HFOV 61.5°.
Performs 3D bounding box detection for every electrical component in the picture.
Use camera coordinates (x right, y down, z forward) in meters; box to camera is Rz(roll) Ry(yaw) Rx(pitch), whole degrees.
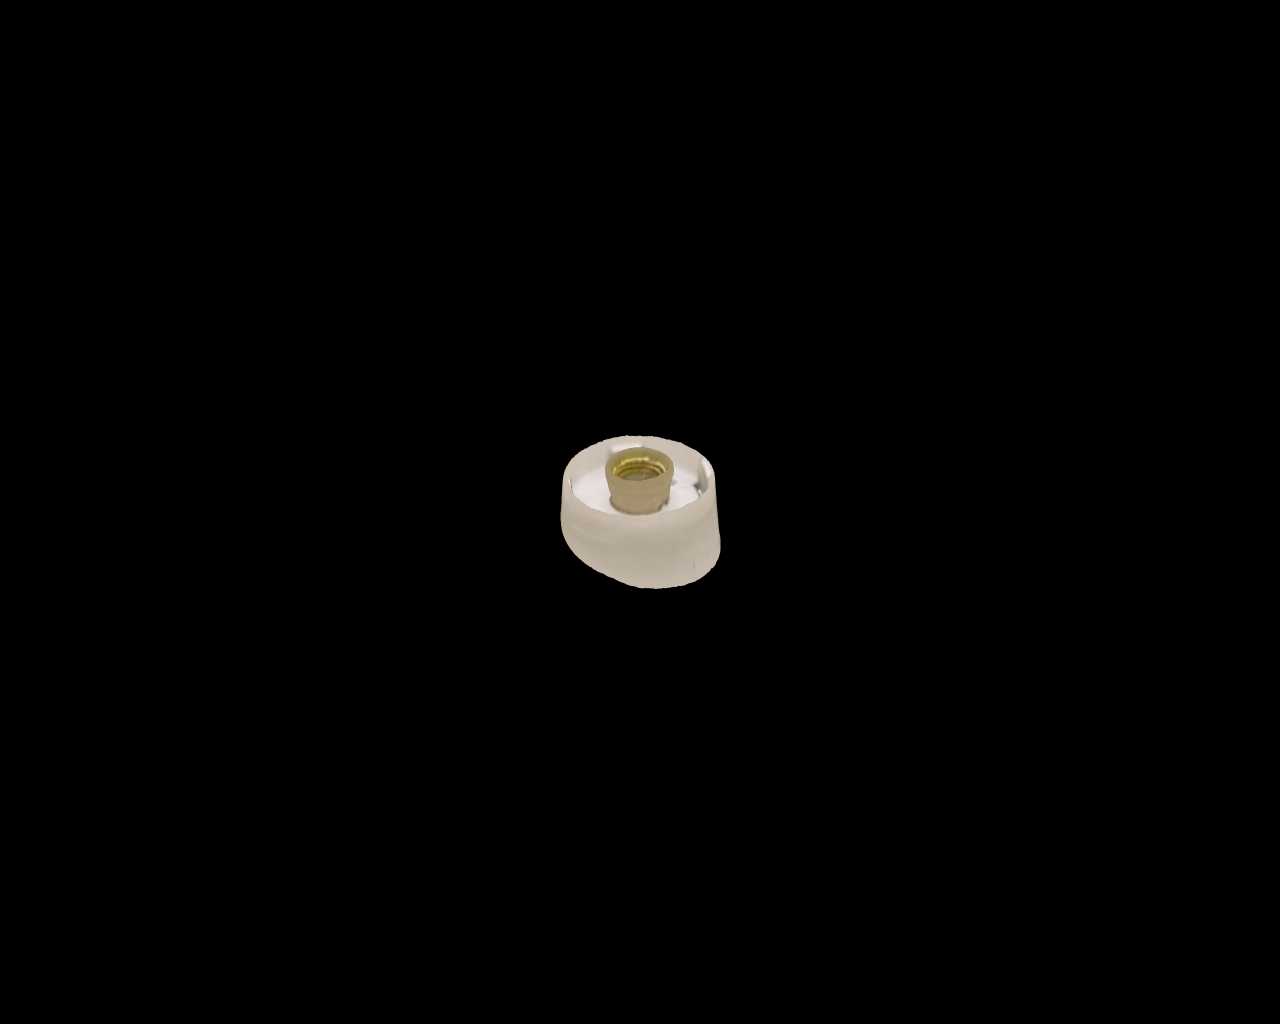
[{"bbox_3d":[0.001,-0.003,0.650,0.099,0.064,0.099,0,34,0],"label":"electrical component"}]
